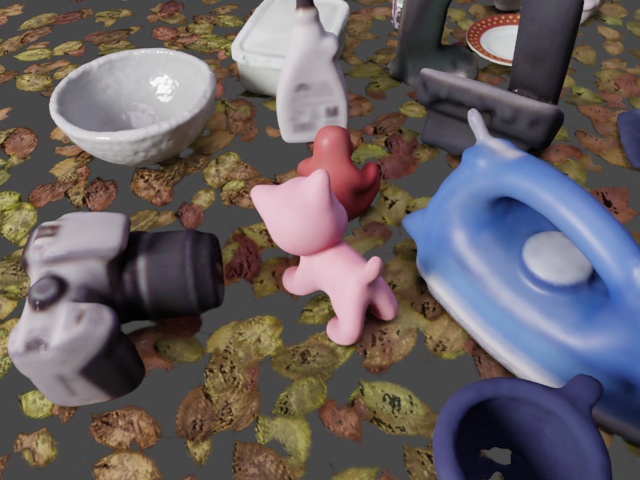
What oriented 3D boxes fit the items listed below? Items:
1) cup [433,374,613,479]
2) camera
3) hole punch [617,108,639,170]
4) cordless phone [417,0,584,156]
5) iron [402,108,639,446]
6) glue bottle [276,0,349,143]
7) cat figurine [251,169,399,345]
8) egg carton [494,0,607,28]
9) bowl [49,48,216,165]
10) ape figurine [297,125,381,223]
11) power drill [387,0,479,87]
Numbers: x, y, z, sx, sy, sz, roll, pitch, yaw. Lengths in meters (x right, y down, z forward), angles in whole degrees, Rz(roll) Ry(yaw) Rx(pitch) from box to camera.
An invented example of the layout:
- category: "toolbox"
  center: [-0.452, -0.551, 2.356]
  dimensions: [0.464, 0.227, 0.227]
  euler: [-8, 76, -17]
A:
- category: "cup"
  center: [0.117, 0.134, 0.338]
  dimensions: [0.118, 0.095, 0.091]
  euler: [-33, 54, -25]
- category: "camera"
  center: [-0.146, 0.036, 0.437]
  dimensions: [0.137, 0.101, 0.143]
  euler: [-6, 48, -2]
- category: "hole punch"
  center: [0.363, -0.128, 0.568]
  dimensions: [0.101, 0.091, 0.108]
  euler: [5, 48, 8]
- category: "cordless phone"
  center: [0.171, -0.170, 0.552]
  dimensions: [0.147, 0.185, 0.094]
  euler: [22, 52, 21]
- category: "iron"
  center: [0.175, 0.019, 0.409]
  dimensions: [0.119, 0.141, 0.257]
  euler: [-27, 52, -20]
- category: "glue bottle"
  center: [-0.010, -0.178, 0.576]
  dimensions: [0.078, 0.173, 0.037]
  euler: [-7, 47, -3]
- category: "cat figurine"
  center: [0.004, 0.002, 0.449]
  dimensions: [0.067, 0.118, 0.127]
  euler: [-33, 54, -25]
- category: "egg carton"
  center: [0.317, -0.349, 0.788]
  dimensions: [0.150, 0.069, 0.107]
  euler: [30, 56, 27]
- category: "bowl"
  center: [-0.189, -0.131, 0.609]
  dimensions: [0.167, 0.075, 0.167]
  euler: [-1, 48, 2]
- category: "ape figurine"
  center: [0.015, -0.065, 0.527]
  dimensions: [0.077, 0.092, 0.076]
  euler: [18, 51, 18]
- category: "power drill"
  center: [0.145, -0.284, 0.642]
  dimensions: [0.229, 0.209, 0.075]
  euler: [-7, 48, -3]
